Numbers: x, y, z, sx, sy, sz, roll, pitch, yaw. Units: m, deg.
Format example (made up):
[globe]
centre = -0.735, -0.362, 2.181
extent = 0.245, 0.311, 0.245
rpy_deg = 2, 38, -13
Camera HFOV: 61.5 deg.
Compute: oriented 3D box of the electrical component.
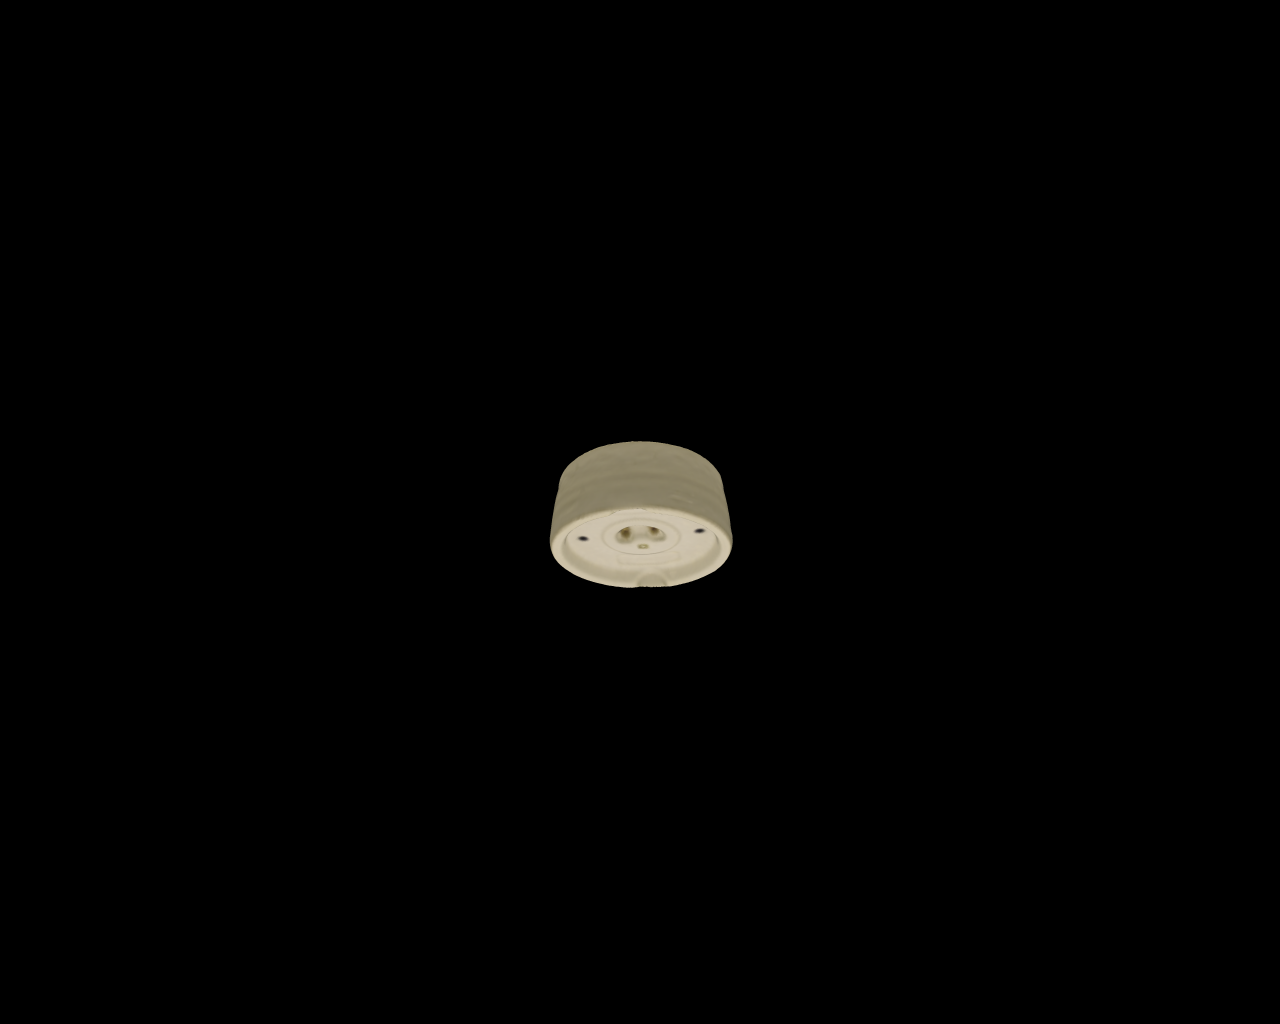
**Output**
[electrical component]
centre = 0.001, -0.003, 0.650
extent = 0.108, 0.060, 0.108
rpy_deg = 0, -29, 0
